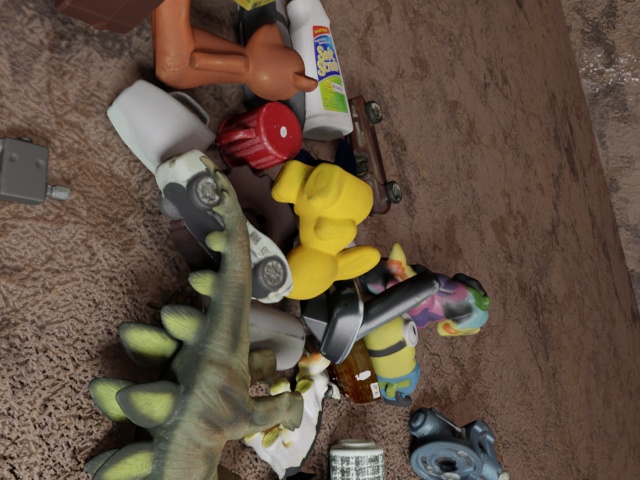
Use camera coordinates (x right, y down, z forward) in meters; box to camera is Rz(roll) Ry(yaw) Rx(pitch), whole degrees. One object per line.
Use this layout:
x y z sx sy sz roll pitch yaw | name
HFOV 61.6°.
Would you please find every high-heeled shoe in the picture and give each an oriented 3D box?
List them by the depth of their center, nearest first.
-0.071 -0.267 0.806 0.145 0.086 0.248 -89 168 -62 | high-heeled shoe

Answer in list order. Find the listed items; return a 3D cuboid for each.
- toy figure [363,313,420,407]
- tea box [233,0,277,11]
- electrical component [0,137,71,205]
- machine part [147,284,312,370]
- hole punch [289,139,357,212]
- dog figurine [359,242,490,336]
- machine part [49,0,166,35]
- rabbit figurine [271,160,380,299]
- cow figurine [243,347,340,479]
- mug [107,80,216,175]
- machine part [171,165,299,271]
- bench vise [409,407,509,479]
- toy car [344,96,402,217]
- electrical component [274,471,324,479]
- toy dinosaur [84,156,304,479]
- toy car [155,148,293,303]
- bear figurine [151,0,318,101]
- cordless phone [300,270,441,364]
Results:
0.111 0.188 0.848 0.089 0.082 0.179 -20 125 -22 | toy figure
-0.120 -0.380 0.694 0.170 0.068 0.098 36 46 6 | tea box
-0.290 -0.068 0.522 0.094 0.021 0.063 13 71 -46 | electrical component
-0.100 0.109 0.653 0.243 0.079 0.079 23 64 -44 | machine part
0.018 -0.080 0.826 0.115 0.092 0.142 41 49 -40 | hole punch
0.174 0.083 0.902 0.219 0.192 0.108 41 58 -54 | dog figurine
-0.209 -0.334 0.541 0.087 0.201 0.201 1 81 -46 | machine part
-0.001 -0.002 0.704 0.162 0.122 0.173 30 75 -48 | rabbit figurine
-0.022 0.228 0.719 0.167 0.068 0.098 -52 125 -38 | cow figurine
-0.180 -0.136 0.621 0.107 0.081 0.109 44 54 -21 | mug
-0.102 -0.009 0.696 0.179 0.056 0.179 15 70 -47 | machine part
0.238 0.407 0.916 0.223 0.129 0.241 48 31 -20 | bench vise
0.073 -0.137 0.897 0.053 0.089 0.202 -19 96 -53 | toy car
-0.033 0.366 0.682 0.134 0.058 0.114 -17 95 -50 | electrical component
-0.120 0.161 0.539 0.198 0.105 0.471 13 92 -38 | toy dinosaur
-0.103 -0.008 0.591 0.201 0.074 0.056 54 48 -23 | toy car
-0.103 -0.238 0.658 0.196 0.120 0.131 -4 112 -16 | bear figurine
0.067 0.076 0.744 0.088 0.184 0.147 60 5 -18 | cordless phone
